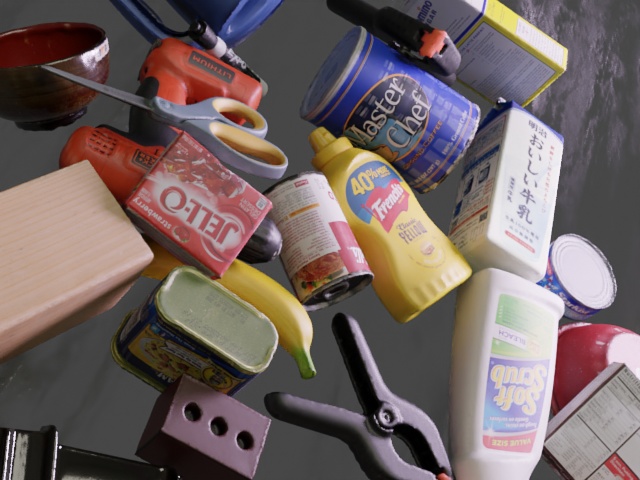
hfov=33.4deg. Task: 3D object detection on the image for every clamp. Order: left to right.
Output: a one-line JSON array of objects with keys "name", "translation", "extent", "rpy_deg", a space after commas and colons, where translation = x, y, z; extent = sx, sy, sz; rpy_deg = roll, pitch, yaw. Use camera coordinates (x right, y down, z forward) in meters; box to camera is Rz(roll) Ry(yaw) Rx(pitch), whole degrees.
[{"name": "clamp", "translation": [0.036, 0.151, 0.862], "extent": [0.120, 0.039, 0.171], "rpy_deg": [-36, 81, -34]}, {"name": "clamp", "translation": [0.080, -0.202, 1.055], "extent": [0.164, 0.036, 0.210], "rpy_deg": [33, 6, -6]}]

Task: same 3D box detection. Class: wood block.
[{"name": "wood block", "translation": [-0.228, 0.033, 0.718], "extent": [0.205, 0.090, 0.091], "rpy_deg": [-29, 80, -43]}]

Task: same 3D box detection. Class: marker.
[{"name": "marker", "translation": [-0.082, -0.161, 0.953], "extent": [0.121, 0.020, 0.020], "rpy_deg": [39, 33, -58]}]

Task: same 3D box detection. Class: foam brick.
[{"name": "foam brick", "translation": [-0.084, 0.143, 0.772], "extent": [0.078, 0.051, 0.053], "rpy_deg": [31, 48, -15]}]

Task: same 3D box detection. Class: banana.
[{"name": "banana", "translation": [-0.081, 0.037, 0.844], "extent": [0.197, 0.037, 0.069], "rpy_deg": [29, 25, -6]}]

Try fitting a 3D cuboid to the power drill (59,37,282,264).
[{"name": "power drill", "translation": [-0.102, -0.076, 0.876], "extent": [0.184, 0.057, 0.187], "rpy_deg": [27, 39, -12]}]

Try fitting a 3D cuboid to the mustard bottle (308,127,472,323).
[{"name": "mustard bottle", "translation": [0.051, -0.023, 0.972], "extent": [0.096, 0.058, 0.191], "rpy_deg": [-29, 80, -42]}]

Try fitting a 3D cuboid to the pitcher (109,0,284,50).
[{"name": "pitcher", "translation": [-0.140, -0.291, 0.977], "extent": [0.243, 0.145, 0.149], "rpy_deg": [44, 25, 2]}]

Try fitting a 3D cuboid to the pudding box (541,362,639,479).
[{"name": "pudding box", "translation": [0.260, 0.179, 0.961], "extent": [0.113, 0.039, 0.090], "rpy_deg": [-41, 87, -8]}]

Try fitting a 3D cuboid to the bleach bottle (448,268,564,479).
[{"name": "bleach bottle", "translation": [0.160, 0.152, 0.932], "extent": [0.102, 0.068, 0.250], "rpy_deg": [24, 52, -20]}]

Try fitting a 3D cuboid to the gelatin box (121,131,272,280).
[{"name": "gelatin box", "translation": [-0.090, -0.024, 0.784], "extent": [0.089, 0.030, 0.073], "rpy_deg": [40, 66, -12]}]

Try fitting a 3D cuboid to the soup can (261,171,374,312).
[{"name": "soup can", "translation": [-0.006, 0.001, 0.910], "extent": [0.068, 0.069, 0.102], "rpy_deg": [-11, 68, -39]}]

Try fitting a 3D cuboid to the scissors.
[{"name": "scissors", "translation": [-0.114, -0.106, 0.828], "extent": [0.201, 0.016, 0.096], "rpy_deg": [27, 29, -15]}]

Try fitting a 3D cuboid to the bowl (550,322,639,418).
[{"name": "bowl", "translation": [0.294, 0.142, 1.036], "extent": [0.161, 0.055, 0.162], "rpy_deg": [18, 52, -25]}]

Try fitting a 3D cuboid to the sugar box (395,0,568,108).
[{"name": "sugar box", "translation": [0.171, -0.215, 1.159], "extent": [0.176, 0.093, 0.048], "rpy_deg": [33, 46, -14]}]

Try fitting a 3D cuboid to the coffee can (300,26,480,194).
[{"name": "coffee can", "translation": [0.066, -0.123, 1.018], "extent": [0.140, 0.103, 0.102], "rpy_deg": [31, 48, -15]}]

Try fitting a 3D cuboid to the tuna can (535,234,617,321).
[{"name": "tuna can", "translation": [0.260, 0.039, 1.095], "extent": [0.086, 0.034, 0.086], "rpy_deg": [18, 53, -25]}]

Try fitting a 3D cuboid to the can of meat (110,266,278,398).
[{"name": "can of meat", "translation": [-0.092, 0.075, 0.789], "extent": [0.102, 0.084, 0.057], "rpy_deg": [34, 48, -11]}]
